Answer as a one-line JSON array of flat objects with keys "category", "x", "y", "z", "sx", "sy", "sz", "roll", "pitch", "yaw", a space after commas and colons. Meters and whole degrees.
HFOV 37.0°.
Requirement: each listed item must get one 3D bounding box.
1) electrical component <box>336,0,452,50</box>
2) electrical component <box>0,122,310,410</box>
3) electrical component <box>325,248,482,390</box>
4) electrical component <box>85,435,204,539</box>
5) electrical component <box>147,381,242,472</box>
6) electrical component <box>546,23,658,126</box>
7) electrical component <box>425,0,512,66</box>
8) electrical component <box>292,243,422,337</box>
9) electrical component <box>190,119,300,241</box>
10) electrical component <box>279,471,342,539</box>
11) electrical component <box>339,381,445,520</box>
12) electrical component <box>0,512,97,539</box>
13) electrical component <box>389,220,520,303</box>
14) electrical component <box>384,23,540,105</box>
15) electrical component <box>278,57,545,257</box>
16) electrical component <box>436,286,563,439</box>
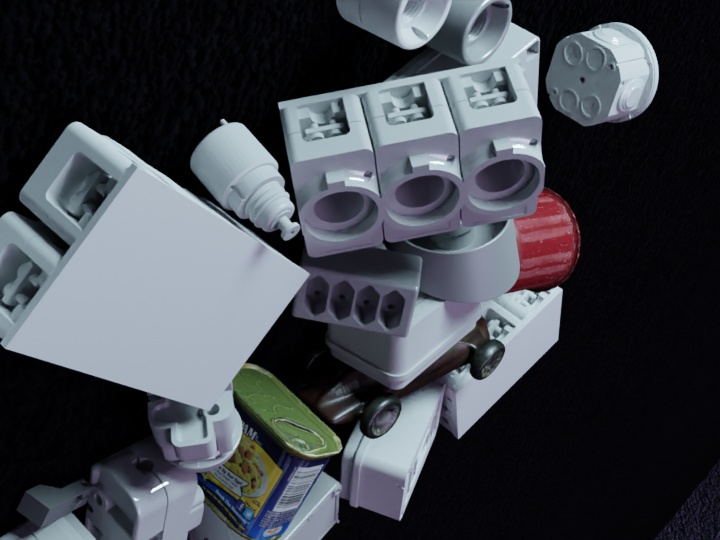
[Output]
[{"category": "electrical component", "x": 0.022, "y": -0.162, "z": 0.635, "sx": 0.055, "sy": 0.047, "sz": 0.055, "roll": -36, "pitch": 147, "yaw": -28}, {"category": "electrical component", "x": -0.120, "y": 0.004, "z": 0.598, "sx": 0.105, "sy": 0.060, "sz": 0.186, "roll": -54, "pitch": 152, "yaw": 1}, {"category": "electrical component", "x": 0.035, "y": 0.031, "z": 0.827, "sx": 0.113, "sy": 0.078, "sz": 0.057, "roll": -35, "pitch": 139, "yaw": -38}, {"category": "electrical component", "x": -0.148, "y": 0.164, "z": 0.740, "sx": 0.059, "sy": 0.054, "sz": 0.095, "roll": -24, "pitch": 140, "yaw": -43}, {"category": "electrical component", "x": -0.108, "y": 0.096, "z": 0.703, "sx": 0.058, "sy": 0.078, "sz": 0.057, "roll": -8, "pitch": 140, "yaw": -5}, {"category": "electrical component", "x": 0.194, "y": -0.156, "z": 0.866, "sx": 0.051, "sy": 0.080, "sz": 0.080, "roll": -18, "pitch": 137, "yaw": -38}, {"category": "electrical component", "x": 0.065, "y": -0.164, "z": 0.698, "sx": 0.055, "sy": 0.047, "sz": 0.055, "roll": -36, "pitch": 147, "yaw": -28}, {"category": "electrical component", "x": 0.000, "y": 0.000, "z": 0.767, "sx": 0.075, "sy": 0.083, "sz": 0.047, "roll": -80, "pitch": -179, "yaw": -52}, {"category": "electrical component", "x": -0.063, "y": -0.048, "z": 0.612, "sx": 0.040, "sy": 0.078, "sz": 0.040, "roll": -37, "pitch": 162, "yaw": -14}, {"category": "electrical component", "x": -0.060, "y": 0.203, "z": 0.913, "sx": 0.096, "sy": 0.061, "sz": 0.061, "roll": -43, "pitch": 151, "yaw": -36}, {"category": "electrical component", "x": 0.028, "y": 0.150, "z": 0.942, "sx": 0.078, "sy": 0.057, "sz": 0.113, "roll": 95, "pitch": 17, "yaw": -45}, {"category": "electrical component", "x": -0.199, "y": 0.210, "z": 0.707, "sx": 0.061, "sy": 0.062, "sz": 0.096, "roll": -34, "pitch": 146, "yaw": -32}, {"category": "electrical component", "x": 0.071, "y": -0.025, "z": 0.809, "sx": 0.099, "sy": 0.099, "sz": 0.064, "roll": -37, "pitch": 141, "yaw": -27}, {"category": "electrical component", "x": 0.072, "y": -0.109, "z": 0.760, "sx": 0.109, "sy": 0.056, "sz": 0.108, "roll": -41, "pitch": 149, "yaw": -21}, {"category": "electrical component", "x": 0.033, "y": -0.065, "z": 0.667, "sx": 0.150, "sy": 0.061, "sz": 0.089, "roll": -11, "pitch": 142, "yaw": -2}, {"category": "electrical component", "x": 0.120, "y": 0.073, "z": 1.026, "sx": 0.150, "sy": 0.062, "sz": 0.089, "roll": -41, "pitch": 149, "yaw": -21}]
